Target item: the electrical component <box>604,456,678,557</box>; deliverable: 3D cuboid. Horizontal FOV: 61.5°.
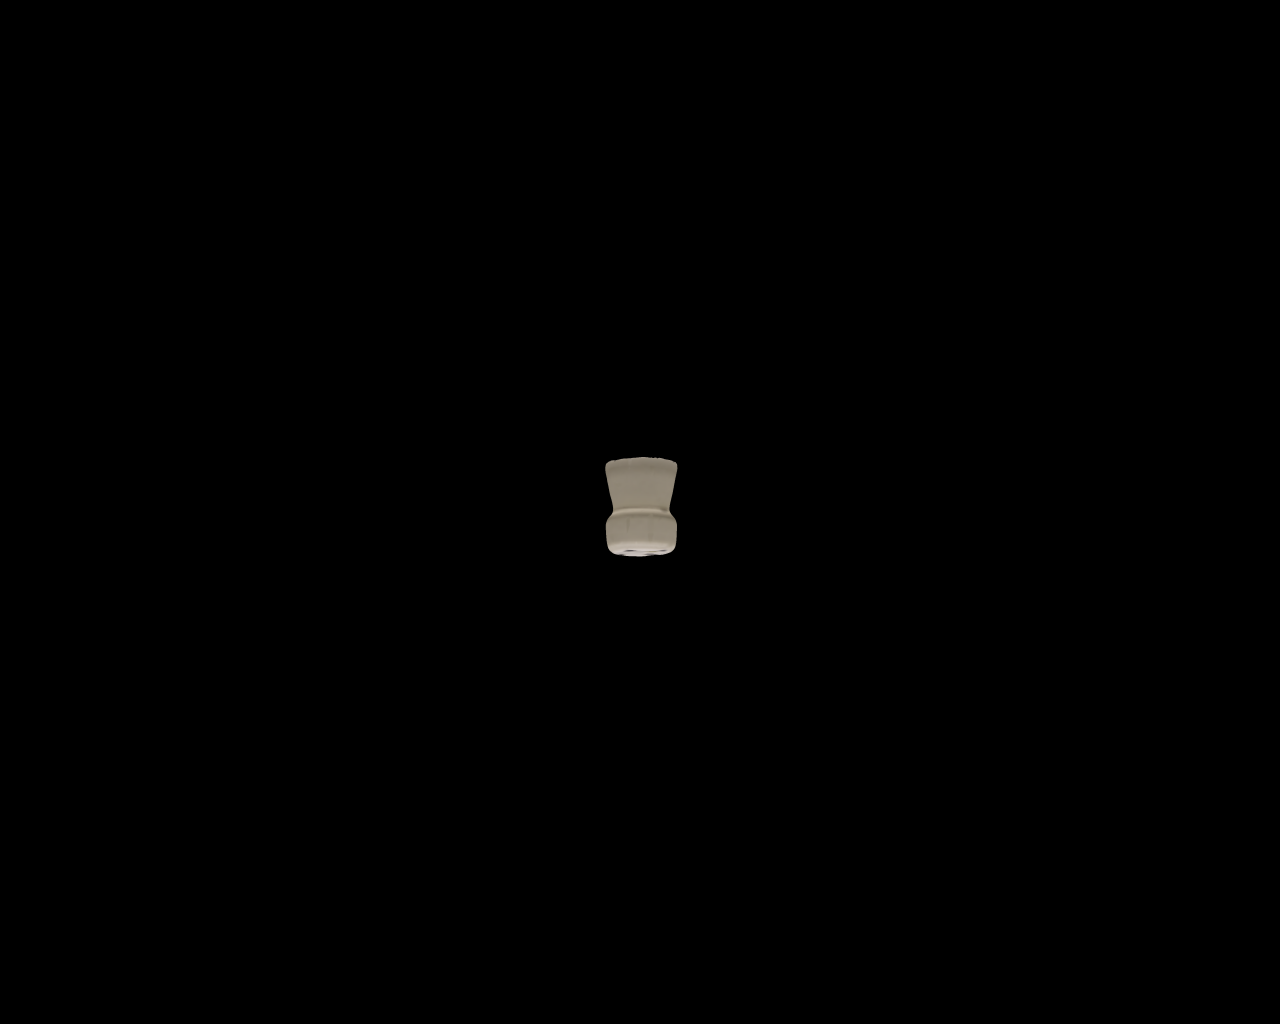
[{"bbox_3d":[0.001,-0.003,0.650,0.045,0.055,0.045,0,-9,0],"label":"electrical component"}]
